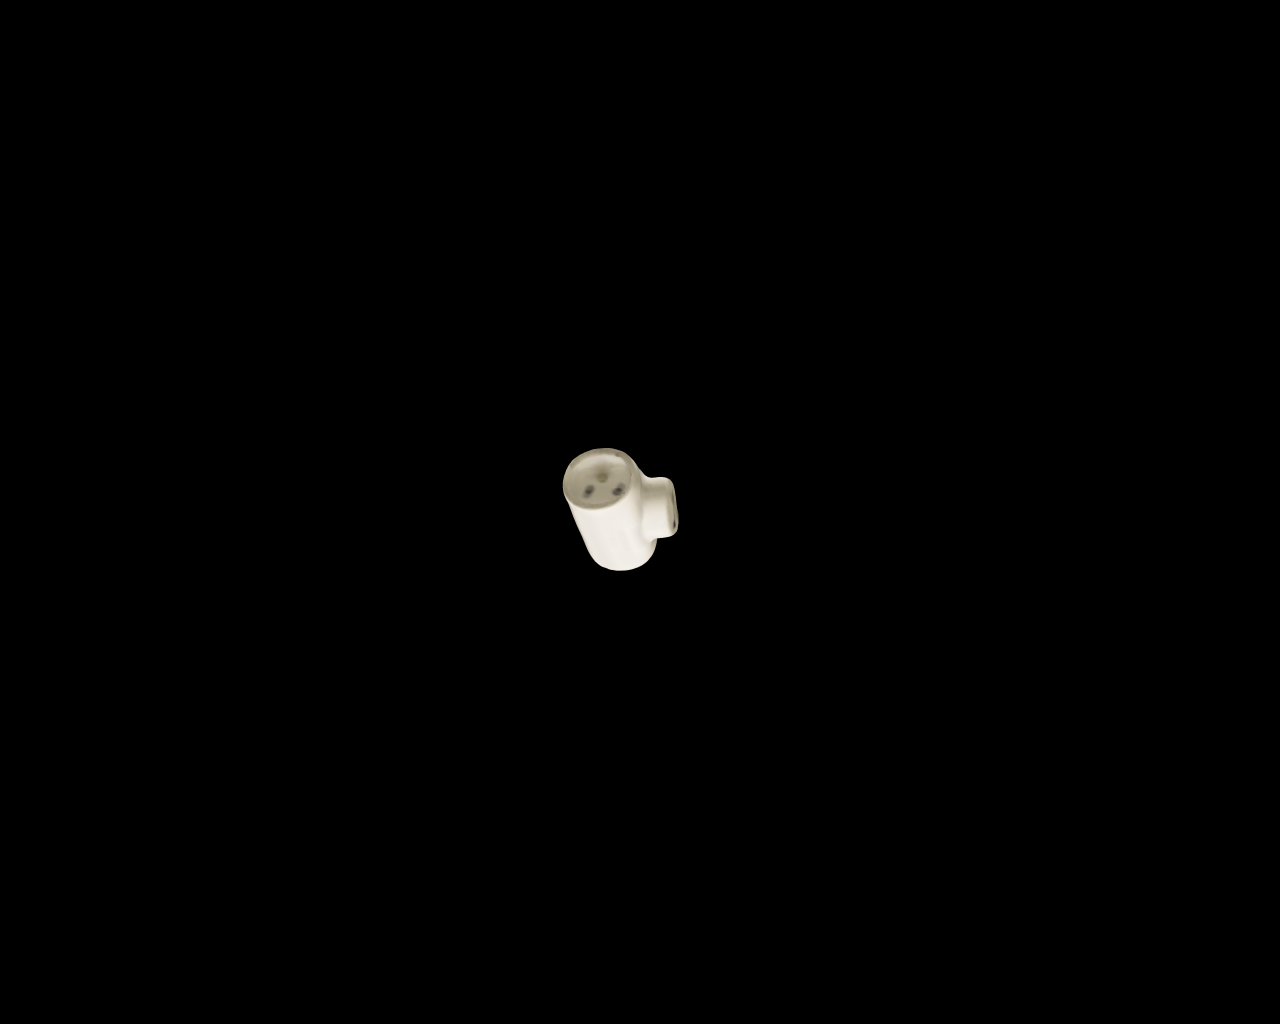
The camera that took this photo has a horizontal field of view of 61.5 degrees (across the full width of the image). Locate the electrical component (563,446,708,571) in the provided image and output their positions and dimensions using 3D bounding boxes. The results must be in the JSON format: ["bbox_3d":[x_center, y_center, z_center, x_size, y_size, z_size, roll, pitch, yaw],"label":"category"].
[{"bbox_3d":[0.001,-0.003,0.650,0.079,0.043,0.077,-6,-32,9],"label":"electrical component"}]
